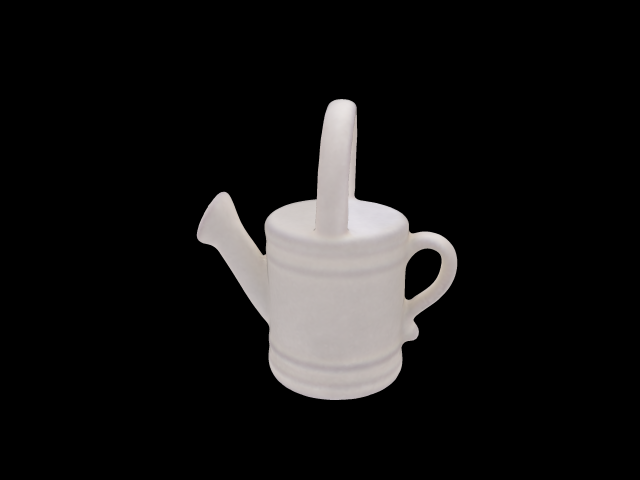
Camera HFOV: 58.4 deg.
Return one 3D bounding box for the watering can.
[{"bbox_3d":[0.003,0.002,0.398,0.173,0.194,0.100,-5,20,-12],"label":"watering can"}]
